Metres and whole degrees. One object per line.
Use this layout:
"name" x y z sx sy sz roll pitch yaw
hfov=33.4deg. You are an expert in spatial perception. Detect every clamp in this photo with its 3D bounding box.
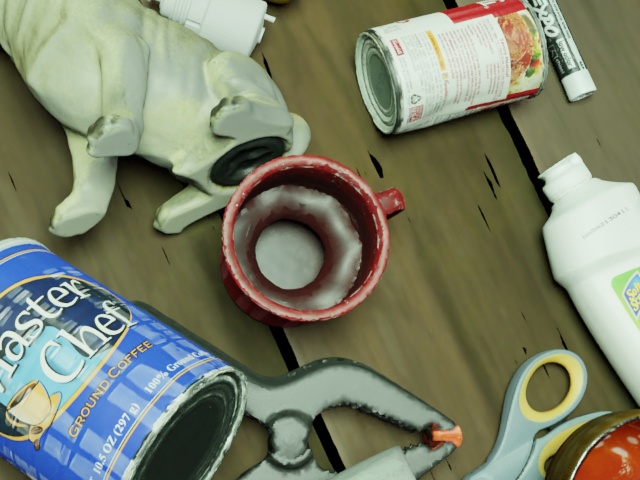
"clamp" -0.025 0.126 0.613 0.210 0.036 0.164 6 79 -6

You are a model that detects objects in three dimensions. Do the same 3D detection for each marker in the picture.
"marker" 0.152 -0.151 0.714 0.020 0.020 0.121 -20 83 -14

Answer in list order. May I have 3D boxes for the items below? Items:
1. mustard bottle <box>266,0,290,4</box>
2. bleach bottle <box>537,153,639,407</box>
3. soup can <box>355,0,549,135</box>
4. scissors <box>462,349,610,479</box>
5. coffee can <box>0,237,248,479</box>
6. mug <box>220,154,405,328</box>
"mustard bottle" -0.091 -0.218 0.646 0.191 0.058 0.096 16 90 -16
"bleach bottle" 0.225 0.052 0.664 0.102 0.068 0.251 -32 84 -16
"soup can" 0.081 -0.109 0.666 0.102 0.068 0.068 -16 82 -13
"scissors" 0.097 0.128 0.645 0.201 0.016 0.096 -13 84 -14
"coffee can" -0.123 0.075 0.547 0.140 0.103 0.102 29 73 20
"mug" -0.004 0.001 0.619 0.117 0.081 0.093 -28 85 -15
